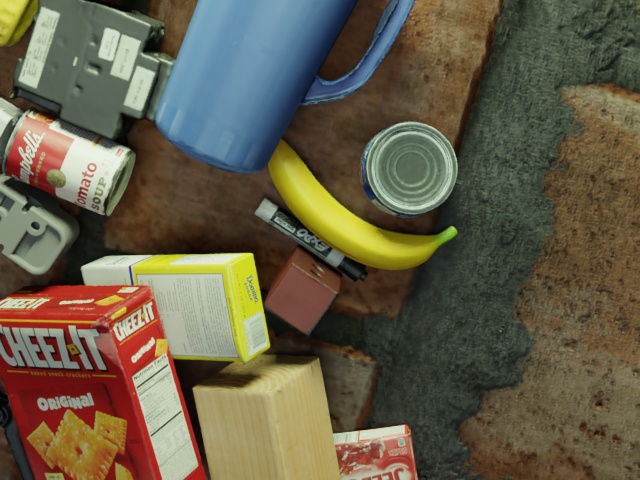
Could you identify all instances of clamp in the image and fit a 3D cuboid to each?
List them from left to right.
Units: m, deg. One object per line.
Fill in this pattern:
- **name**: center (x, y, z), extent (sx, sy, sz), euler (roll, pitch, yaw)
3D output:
- **clamp**: center (-0.310, 0.177, 1.060), extent (0.120, 0.039, 0.171), euler (21, 102, -13)

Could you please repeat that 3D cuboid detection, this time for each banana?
- **banana**: center (0.026, -0.022, 0.988), extent (0.197, 0.037, 0.069), euler (27, 76, -5)

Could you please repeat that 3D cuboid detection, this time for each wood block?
- **wood block**: center (-0.041, 0.221, 1.006), extent (0.090, 0.090, 0.206), euler (-2, 104, 33)

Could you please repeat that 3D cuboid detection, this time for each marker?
- **marker**: center (-0.007, 0.001, 1.002), extent (0.121, 0.020, 0.020), euler (34, 103, -3)

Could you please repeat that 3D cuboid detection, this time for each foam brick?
- **foam brick**: center (-0.015, 0.046, 0.984), extent (0.053, 0.078, 0.051), euler (33, 102, -5)

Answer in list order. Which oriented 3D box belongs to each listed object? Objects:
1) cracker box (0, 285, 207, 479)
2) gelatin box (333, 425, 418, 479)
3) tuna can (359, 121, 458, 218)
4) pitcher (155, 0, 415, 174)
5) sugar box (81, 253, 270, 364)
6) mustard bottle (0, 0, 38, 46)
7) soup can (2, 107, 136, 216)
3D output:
- **cracker box**: center (-0.210, 0.152, 0.990), extent (0.164, 0.072, 0.214), euler (-2, 111, 32)
- **gelatin box**: center (0.050, 0.225, 1.044), extent (0.089, 0.030, 0.073), euler (-8, 103, 7)
- **tuna can**: center (0.080, -0.063, 0.960), extent (0.086, 0.034, 0.086), euler (0, 89, -7)
- **pitcher**: center (-0.037, -0.178, 0.910), extent (0.149, 0.144, 0.243), euler (40, 112, 37)
- **sugar box**: center (-0.135, 0.061, 0.979), extent (0.177, 0.048, 0.093), euler (0, 105, 35)
- **mustard bottle**: center (-0.335, -0.260, 0.948), extent (0.191, 0.058, 0.096), euler (32, 102, -3)
- **soup can**: center (-0.229, -0.071, 0.979), extent (0.102, 0.068, 0.068), euler (23, 104, -2)
